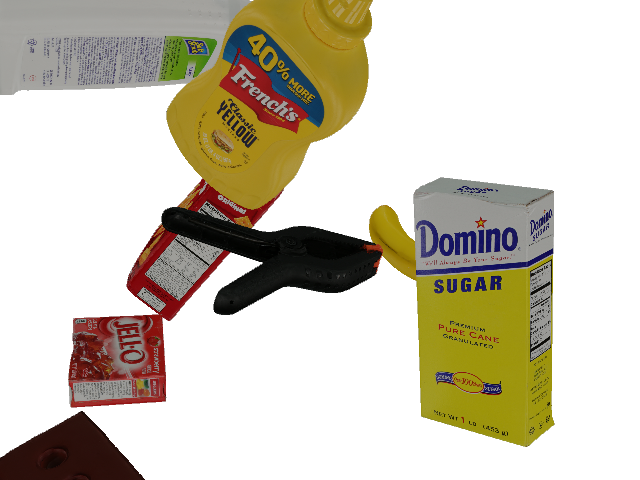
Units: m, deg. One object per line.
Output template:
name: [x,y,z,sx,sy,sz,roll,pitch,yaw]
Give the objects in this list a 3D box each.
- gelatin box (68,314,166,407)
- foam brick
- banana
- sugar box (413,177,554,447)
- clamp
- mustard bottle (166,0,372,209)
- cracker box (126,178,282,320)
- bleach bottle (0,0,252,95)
gelatin box: [-0.160,0.093,0.843,0.073,0.030,0.089,-2,29,-8]
foam brick: [-0.109,0.130,0.497,0.052,0.051,0.078,-29,42,-28]
banana: [0.097,0.008,1.183,0.069,0.037,0.198,2,24,-33]
sugar box: [0.115,0.049,0.751,0.093,0.176,0.048,9,23,38]
clamp: [-0.032,0.022,0.993,0.209,0.036,0.165,5,29,-22]
mustard bottle: [-0.023,-0.102,0.680,0.058,0.096,0.192,-40,-1,-42]
cracker box: [-0.117,-0.034,1.198,0.072,0.214,0.164,38,25,-10]
bleach bottle: [-0.140,-0.164,0.886,0.250,0.068,0.103,0,-27,-15]
